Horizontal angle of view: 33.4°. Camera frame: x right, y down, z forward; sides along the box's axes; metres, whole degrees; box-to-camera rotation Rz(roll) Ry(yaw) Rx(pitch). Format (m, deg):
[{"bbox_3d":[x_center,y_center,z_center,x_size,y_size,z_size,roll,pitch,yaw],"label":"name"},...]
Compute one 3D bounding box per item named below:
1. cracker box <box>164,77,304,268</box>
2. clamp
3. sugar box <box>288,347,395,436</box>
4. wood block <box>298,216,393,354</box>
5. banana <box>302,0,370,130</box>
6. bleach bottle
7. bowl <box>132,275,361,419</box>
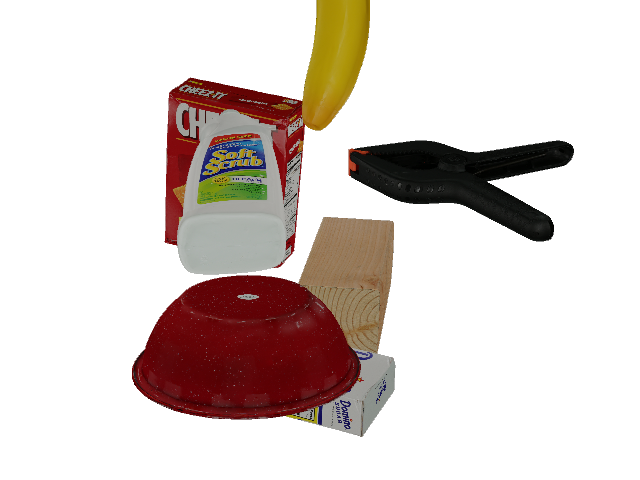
[{"bbox_3d":[-0.112,-0.083,1.361,0.164,0.214,0.072,14,29,15],"label":"cracker box"},{"bbox_3d":[0.131,-0.064,0.991,0.210,0.036,0.164,12,33,21],"label":"clamp"},{"bbox_3d":[-0.024,0.129,1.029,0.176,0.048,0.093,9,24,21],"label":"sugar box"},{"bbox_3d":[0.032,0.052,1.233,0.091,0.090,0.206,4,23,7],"label":"wood block"},{"bbox_3d":[0.000,-0.175,0.740,0.070,0.198,0.037,-16,-12,9],"label":"banana"},{"bbox_3d":[-0.092,-0.063,1.063,0.102,0.068,0.251,-3,33,-7],"label":"bleach bottle"},{"bbox_3d":[-0.051,0.065,0.744,0.162,0.055,0.162,0,17,0],"label":"bowl"}]
